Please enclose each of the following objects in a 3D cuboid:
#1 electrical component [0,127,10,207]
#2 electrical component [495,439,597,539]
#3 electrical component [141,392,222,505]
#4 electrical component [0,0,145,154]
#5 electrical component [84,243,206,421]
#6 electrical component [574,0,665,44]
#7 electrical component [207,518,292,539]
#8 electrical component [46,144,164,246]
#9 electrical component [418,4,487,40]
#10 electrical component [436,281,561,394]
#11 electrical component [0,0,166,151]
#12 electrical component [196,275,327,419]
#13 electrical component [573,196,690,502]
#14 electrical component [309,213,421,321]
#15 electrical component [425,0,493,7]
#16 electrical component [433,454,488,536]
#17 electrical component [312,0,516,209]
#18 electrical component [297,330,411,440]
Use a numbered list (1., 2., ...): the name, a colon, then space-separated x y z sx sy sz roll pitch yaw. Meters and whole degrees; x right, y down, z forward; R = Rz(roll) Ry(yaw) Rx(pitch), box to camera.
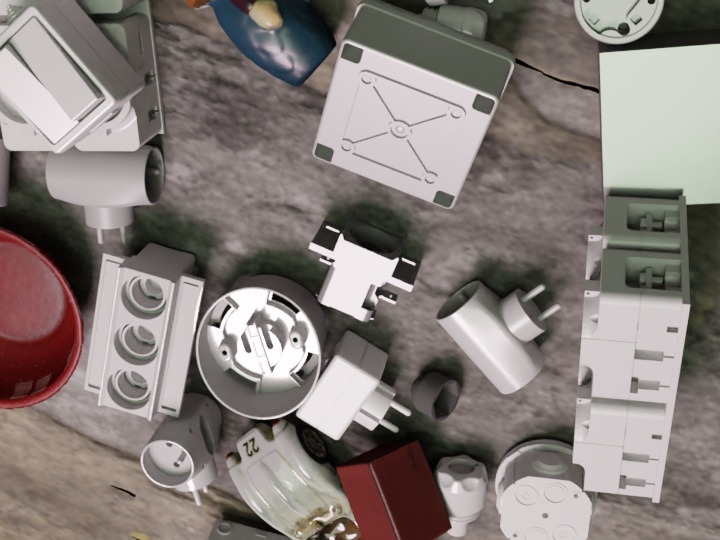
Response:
1. electrical component: -0.307 -0.086 0.796 0.099 0.099 0.064 17 108 4
2. electrical component: 0.146 0.178 0.842 0.080 0.051 0.080 4 113 9
3. electrical component: -0.138 0.152 0.871 0.043 0.077 0.079 -10 110 14
4. electrical component: -0.202 -0.133 0.705 0.062 0.061 0.096 -35 102 22
5. electrical component: -0.165 0.046 0.839 0.079 0.063 0.121 16 114 4
6. electrical component: 0.166 -0.177 0.693 0.055 0.047 0.055 4 113 9
7. electrical component: -0.094 0.262 0.898 0.100 0.099 0.048 13 127 5
8. electrical component: -0.190 -0.056 0.813 0.077 0.043 0.079 4 113 9
9. electrical component: 0.054 -0.163 0.727 0.061 0.035 0.035 12 114 8
10. electrical component: 0.111 0.040 0.795 0.079 0.044 0.077 -37 101 22
11. electrical component: -0.207 -0.179 0.756 0.105 0.060 0.186 1 113 10
12. electrical component: -0.074 0.056 0.826 0.099 0.064 0.099 4 113 9
13. electrical component: 0.180 0.054 0.727 0.060 0.105 0.186 4 131 12
14. electrical component: 0.000 0.000 0.801 0.081 0.042 0.063 24 116 1
15. electrical component: 0.060 -0.206 0.696 0.057 0.058 0.078 -23 106 16
16. electrical component: 0.079 0.183 0.861 0.043 0.043 0.062 5 114 9
17. electrical component: 0.034 -0.110 0.721 0.109 0.056 0.108 21 139 1
18. electrical component: 0.002 0.099 0.839 0.077 0.047 0.065 32 114 -3
